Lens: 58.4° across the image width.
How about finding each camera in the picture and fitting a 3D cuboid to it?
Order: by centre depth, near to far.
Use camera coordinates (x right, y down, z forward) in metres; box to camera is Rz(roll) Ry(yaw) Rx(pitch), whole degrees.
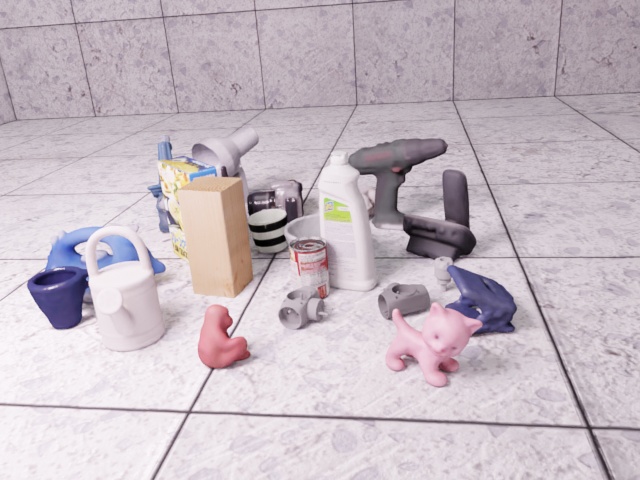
[{"bbox_3d":[-0.111,-0.103,1.437,0.137,0.101,0.143,-4,22,0],"label":"camera"}]

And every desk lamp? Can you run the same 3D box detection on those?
[{"bbox_3d":[-0.221,-0.182,1.500,0.117,0.214,0.204,14,28,38],"label":"desk lamp"}]

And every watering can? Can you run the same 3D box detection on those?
[{"bbox_3d":[-0.310,0.073,0.908,0.101,0.194,0.172,-15,24,-26],"label":"watering can"}]

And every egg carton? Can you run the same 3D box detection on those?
[{"bbox_3d":[0.074,-0.095,1.425,0.149,0.069,0.107,10,26,32],"label":"egg carton"}]

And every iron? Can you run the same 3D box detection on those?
[{"bbox_3d":[-0.438,0.034,1.098,0.257,0.141,0.119,1,23,13],"label":"iron"}]

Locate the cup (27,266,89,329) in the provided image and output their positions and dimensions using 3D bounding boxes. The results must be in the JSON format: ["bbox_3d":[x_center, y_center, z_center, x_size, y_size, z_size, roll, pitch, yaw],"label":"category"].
[{"bbox_3d":[-0.434,0.101,0.995,0.118,0.095,0.091,-16,25,-26],"label":"cup"}]

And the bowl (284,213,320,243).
[{"bbox_3d":[0.011,0.004,1.183,0.167,0.075,0.167,-3,22,2],"label":"bowl"}]

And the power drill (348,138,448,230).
[{"bbox_3d":[0.178,-0.132,1.312,0.229,0.208,0.076,5,24,22],"label":"power drill"}]

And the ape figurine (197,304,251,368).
[{"bbox_3d":[-0.149,0.139,0.854,0.076,0.092,0.077,-15,24,-25],"label":"ape figurine"}]

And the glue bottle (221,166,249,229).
[{"bbox_3d":[-0.209,-0.086,1.312,0.078,0.173,0.037,-22,28,-38],"label":"glue bottle"}]

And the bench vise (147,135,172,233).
[{"bbox_3d":[-0.362,-0.142,1.417,0.122,0.220,0.206,-13,24,-21],"label":"bench vise"}]

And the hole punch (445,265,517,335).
[{"bbox_3d":[0.254,0.089,0.908,0.101,0.091,0.108,-5,22,-2],"label":"hole punch"}]

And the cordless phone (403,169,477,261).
[{"bbox_3d":[0.239,-0.059,1.152,0.147,0.185,0.094,13,28,36],"label":"cordless phone"}]

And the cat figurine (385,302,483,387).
[{"bbox_3d":[0.153,0.130,0.786,0.127,0.118,0.067,13,27,36],"label":"cat figurine"}]
